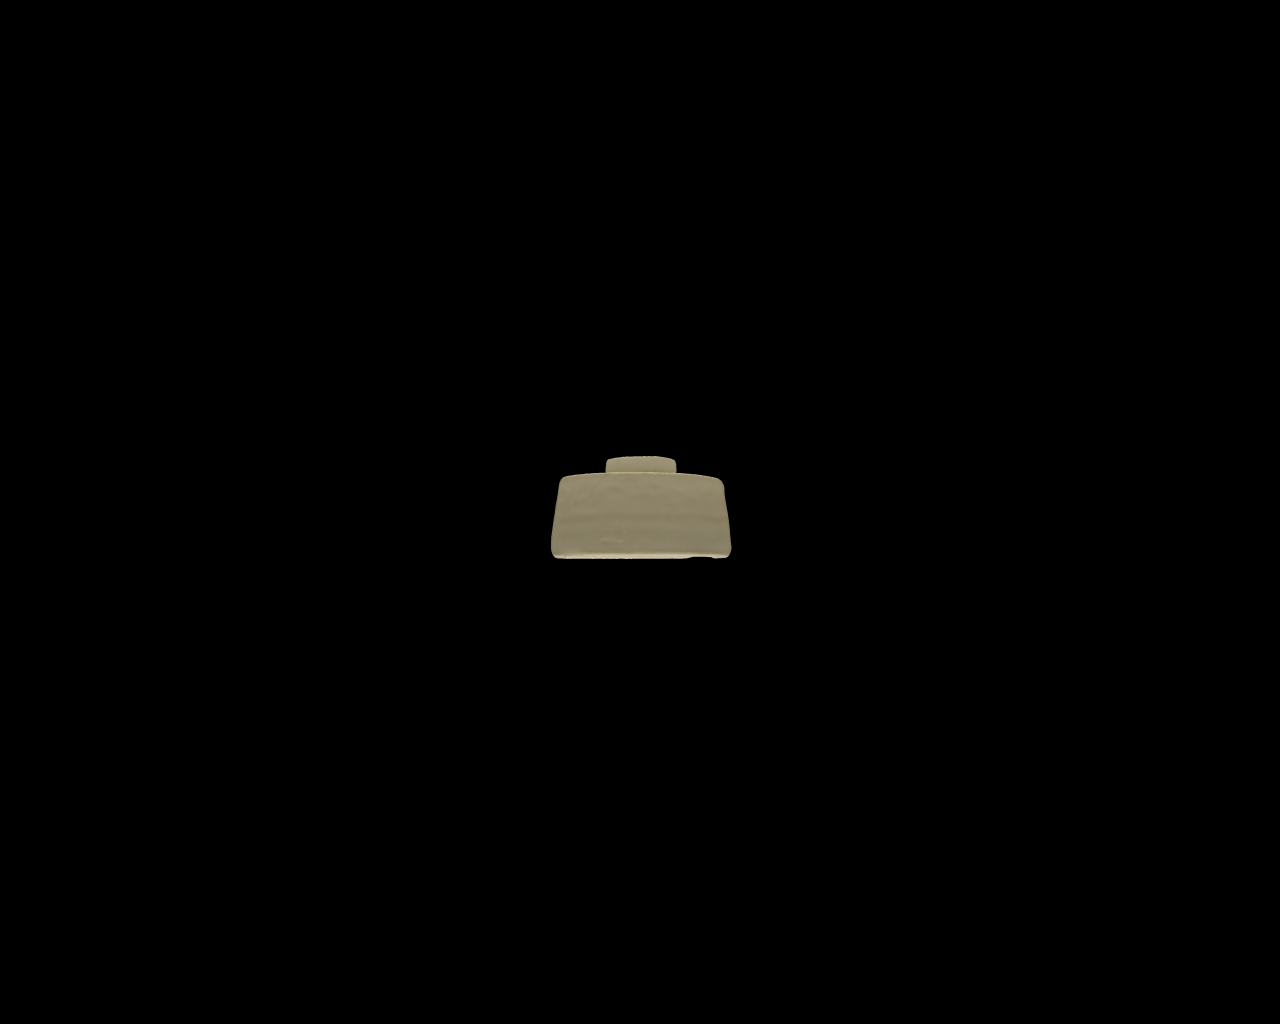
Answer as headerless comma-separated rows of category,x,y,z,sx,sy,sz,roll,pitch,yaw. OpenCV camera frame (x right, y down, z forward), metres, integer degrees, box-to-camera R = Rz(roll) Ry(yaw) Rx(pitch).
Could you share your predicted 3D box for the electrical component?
electrical component,0.001,-0.003,0.650,0.108,0.060,0.108,0,-3,0
